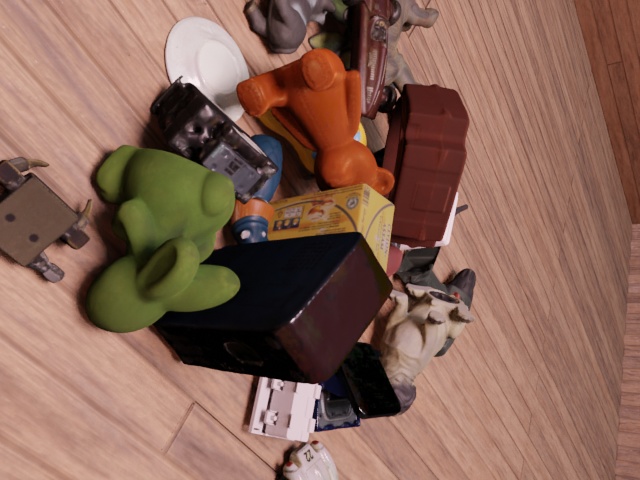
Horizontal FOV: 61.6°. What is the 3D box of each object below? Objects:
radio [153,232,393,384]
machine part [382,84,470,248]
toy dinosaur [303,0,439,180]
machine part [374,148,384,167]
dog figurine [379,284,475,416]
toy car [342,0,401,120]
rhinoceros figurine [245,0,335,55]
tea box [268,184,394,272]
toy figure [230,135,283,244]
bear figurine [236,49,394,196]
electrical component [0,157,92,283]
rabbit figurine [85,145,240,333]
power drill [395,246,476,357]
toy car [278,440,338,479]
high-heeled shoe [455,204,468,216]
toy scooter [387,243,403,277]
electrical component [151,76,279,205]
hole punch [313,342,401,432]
[{"bbox_3d":[-0.057,0.064,0.531,0.131,0.230,0.073,-51,120,-37],"label":"radio"},{"bbox_3d":[0.138,-0.107,0.765,0.201,0.087,0.200,-79,178,-57],"label":"machine part"},{"bbox_3d":[0.077,-0.289,0.853,0.198,0.105,0.471,24,72,-39],"label":"toy dinosaur"},{"bbox_3d":[0.092,-0.114,0.895,0.139,0.039,0.084,-14,105,-53],"label":"machine part"},{"bbox_3d":[0.155,0.180,0.866,0.172,0.121,0.190,2,111,-39],"label":"dog figurine"},{"bbox_3d":[0.072,-0.268,0.745,0.089,0.053,0.202,14,74,-41],"label":"toy car"},{"bbox_3d":[-0.026,-0.339,0.742,0.112,0.073,0.190,43,54,-33],"label":"rhinoceros figurine"},{"bbox_3d":[-0.001,-0.002,0.654,0.068,0.170,0.098,30,64,-46],"label":"tea box"},{"bbox_3d":[-0.078,-0.050,0.651,0.064,0.058,0.154,18,69,-28],"label":"toy figure"},{"bbox_3d":[0.004,-0.118,0.639,0.195,0.120,0.132,71,25,-16],"label":"bear figurine"},{"bbox_3d":[-0.243,-0.022,0.459,0.078,0.045,0.102,-50,125,-8],"label":"electrical component"},{"bbox_3d":[-0.146,0.015,0.508,0.121,0.159,0.170,39,71,-53],"label":"rabbit figurine"},{"bbox_3d":[0.221,0.083,1.006,0.232,0.086,0.207,-58,136,-34],"label":"power drill"},{"bbox_3d":[-0.003,0.361,0.695,0.073,0.056,0.201,-19,101,-51],"label":"toy car"},{"bbox_3d":[0.200,-0.131,1.025,0.145,0.086,0.248,-17,84,-26],"label":"high-heeled shoe"},{"bbox_3d":[0.058,0.040,0.801,0.183,0.075,0.135,18,71,-45],"label":"toy scooter"},{"bbox_3d":[-0.109,-0.102,0.566,0.058,0.134,0.114,-47,129,7],"label":"electrical component"},{"bbox_3d":[0.037,0.207,0.758,0.142,0.092,0.116,15,46,-47],"label":"hole punch"}]
